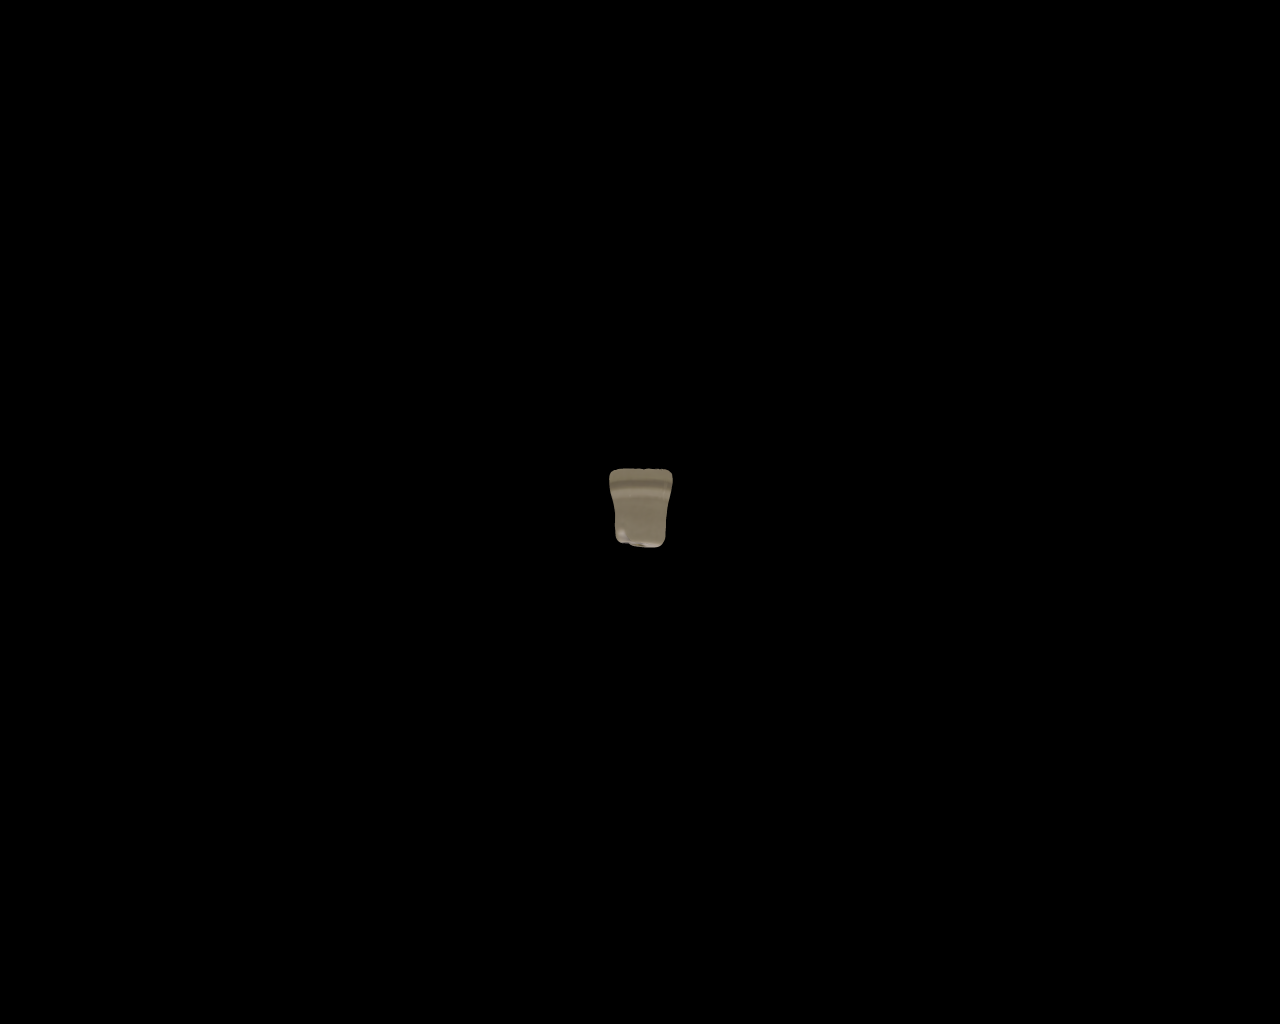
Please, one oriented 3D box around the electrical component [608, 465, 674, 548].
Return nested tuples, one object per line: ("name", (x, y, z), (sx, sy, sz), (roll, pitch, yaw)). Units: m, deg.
("electrical component", (0.001, -0.003, 0.650), (0.040, 0.046, 0.040), (0, -7, 0))
